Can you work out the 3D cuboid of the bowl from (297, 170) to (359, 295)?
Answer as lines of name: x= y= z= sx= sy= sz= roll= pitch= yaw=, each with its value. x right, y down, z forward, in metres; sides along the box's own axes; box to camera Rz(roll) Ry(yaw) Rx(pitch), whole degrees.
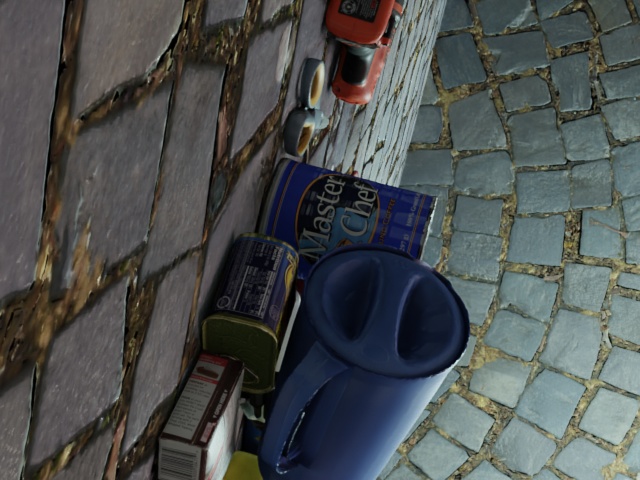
bowl: x=-0.007 y=0.001 z=1.081 sx=0.162 sy=0.055 sz=0.162 roll=15 pitch=89 yaw=-84

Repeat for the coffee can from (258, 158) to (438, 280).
coffee can: x=0.024 y=-0.007 z=0.944 sx=0.102 sy=0.140 sz=0.103 roll=16 pitch=89 yaw=-83

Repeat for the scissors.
scissors: x=-0.003 y=-0.131 z=0.998 sx=0.201 sy=0.016 sz=0.096 roll=-59 pitch=163 yaw=-69

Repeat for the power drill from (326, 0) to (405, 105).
power drill: x=0.053 y=-0.237 z=1.050 sx=0.187 sy=0.057 sz=0.184 roll=45 pitch=61 yaw=-83

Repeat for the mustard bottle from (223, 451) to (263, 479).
mustard bottle: x=-0.081 y=0.280 z=1.068 sx=0.192 sy=0.058 sz=0.096 roll=91 pitch=16 yaw=-64

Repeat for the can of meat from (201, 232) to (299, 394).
can of meat: x=-0.052 y=0.056 z=0.820 sx=0.102 sy=0.057 sz=0.084 roll=97 pitch=8 yaw=-54

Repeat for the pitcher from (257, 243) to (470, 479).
pitcher: x=0.016 y=0.132 z=0.884 sx=0.243 sy=0.149 sz=0.145 roll=110 pitch=-20 yaw=-44

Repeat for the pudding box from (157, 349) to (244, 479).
pudding box: x=-0.090 y=0.153 z=0.793 sx=0.090 sy=0.039 sz=0.114 roll=-68 pitch=173 yaw=-48
